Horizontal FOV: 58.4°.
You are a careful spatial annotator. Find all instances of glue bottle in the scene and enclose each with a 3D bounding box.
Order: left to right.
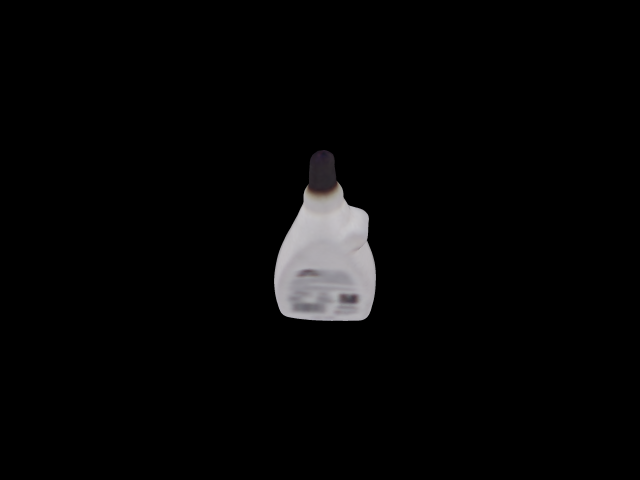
[{"bbox_3d":[0.004,0.001,0.400,0.078,0.173,0.037,3,54,3],"label":"glue bottle"}]
